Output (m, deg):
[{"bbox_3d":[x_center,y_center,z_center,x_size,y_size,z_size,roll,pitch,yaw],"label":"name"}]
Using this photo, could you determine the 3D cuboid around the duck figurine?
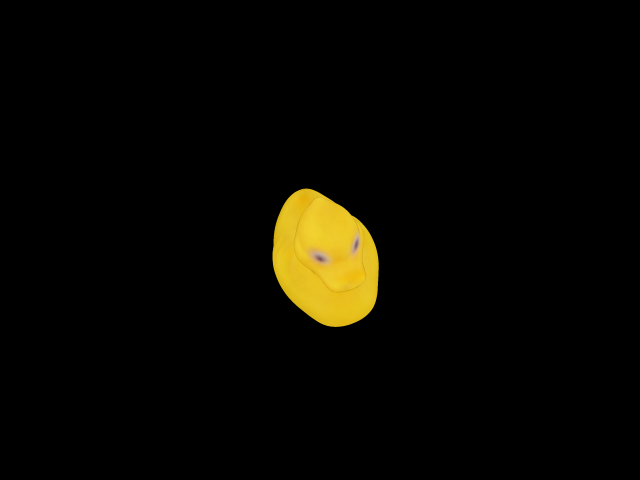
[{"bbox_3d":[0.004,0.001,0.400,0.077,0.086,0.104,-20,66,-9],"label":"duck figurine"}]
